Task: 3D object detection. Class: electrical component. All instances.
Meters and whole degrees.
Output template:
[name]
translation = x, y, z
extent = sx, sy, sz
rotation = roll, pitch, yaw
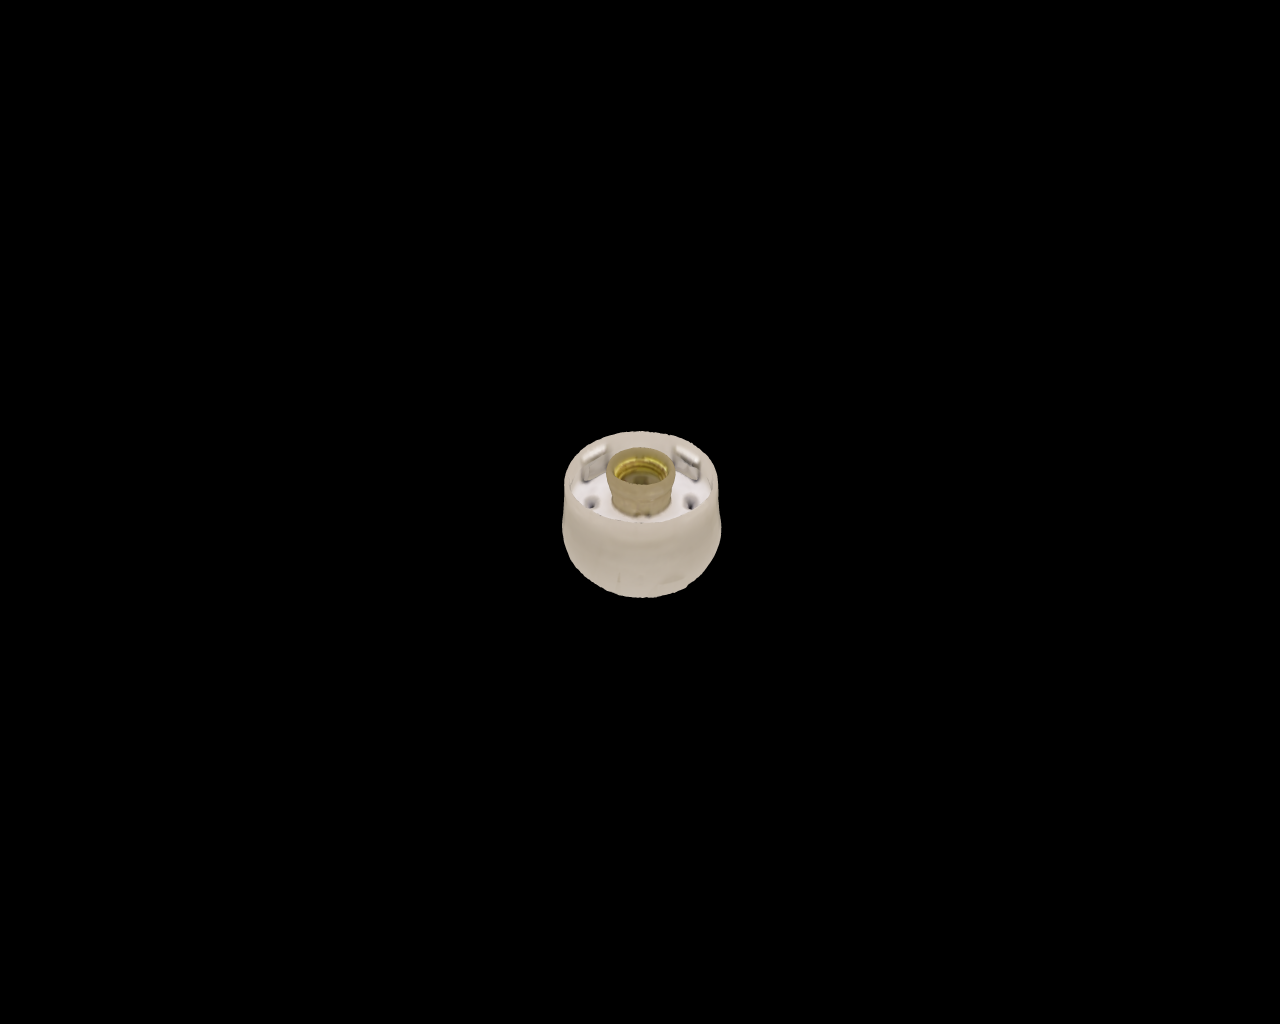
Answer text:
[electrical component]
translation = 0.001, -0.003, 0.650
extent = 0.099, 0.064, 0.099
rotation = 0, 40, 0
